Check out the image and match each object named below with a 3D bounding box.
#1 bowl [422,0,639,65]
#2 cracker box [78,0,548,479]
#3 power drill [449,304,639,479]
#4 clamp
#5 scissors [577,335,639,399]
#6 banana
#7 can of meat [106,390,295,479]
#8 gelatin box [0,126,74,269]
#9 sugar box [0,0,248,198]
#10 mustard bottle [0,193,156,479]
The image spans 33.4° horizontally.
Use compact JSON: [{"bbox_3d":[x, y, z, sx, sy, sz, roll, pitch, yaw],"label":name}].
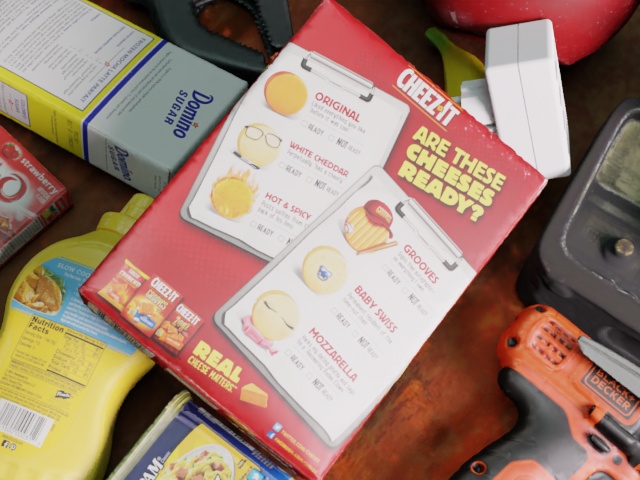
[{"bbox_3d":[0.124,-0.151,0.680,0.162,0.162,0.055,18,100,7],"label":"bowl"},{"bbox_3d":[-0.004,0.001,0.600,0.164,0.072,0.213,39,78,-4],"label":"cracker box"},{"bbox_3d":[0.138,0.154,0.595,0.184,0.057,0.187,40,72,11],"label":"power drill"},{"bbox_3d":[-0.083,-0.186,0.736,0.210,0.036,0.164,40,74,12],"label":"clamp"},{"bbox_3d":[0.218,0.132,0.571,0.202,0.016,0.096,21,91,10],"label":"scissors"},{"bbox_3d":[0.073,-0.046,0.685,0.070,0.037,0.197,13,67,23],"label":"banana"},{"bbox_3d":[-0.074,0.150,0.595,0.084,0.057,0.102,35,72,11],"label":"can of meat"},{"bbox_3d":[-0.214,-0.032,0.679,0.089,0.030,0.073,43,75,14],"label":"gelatin box"},{"bbox_3d":[-0.145,-0.101,0.691,0.176,0.048,0.093,31,56,9],"label":"sugar box"},{"bbox_3d":[-0.142,0.057,0.630,0.096,0.058,0.191,21,70,7],"label":"mustard bottle"}]
